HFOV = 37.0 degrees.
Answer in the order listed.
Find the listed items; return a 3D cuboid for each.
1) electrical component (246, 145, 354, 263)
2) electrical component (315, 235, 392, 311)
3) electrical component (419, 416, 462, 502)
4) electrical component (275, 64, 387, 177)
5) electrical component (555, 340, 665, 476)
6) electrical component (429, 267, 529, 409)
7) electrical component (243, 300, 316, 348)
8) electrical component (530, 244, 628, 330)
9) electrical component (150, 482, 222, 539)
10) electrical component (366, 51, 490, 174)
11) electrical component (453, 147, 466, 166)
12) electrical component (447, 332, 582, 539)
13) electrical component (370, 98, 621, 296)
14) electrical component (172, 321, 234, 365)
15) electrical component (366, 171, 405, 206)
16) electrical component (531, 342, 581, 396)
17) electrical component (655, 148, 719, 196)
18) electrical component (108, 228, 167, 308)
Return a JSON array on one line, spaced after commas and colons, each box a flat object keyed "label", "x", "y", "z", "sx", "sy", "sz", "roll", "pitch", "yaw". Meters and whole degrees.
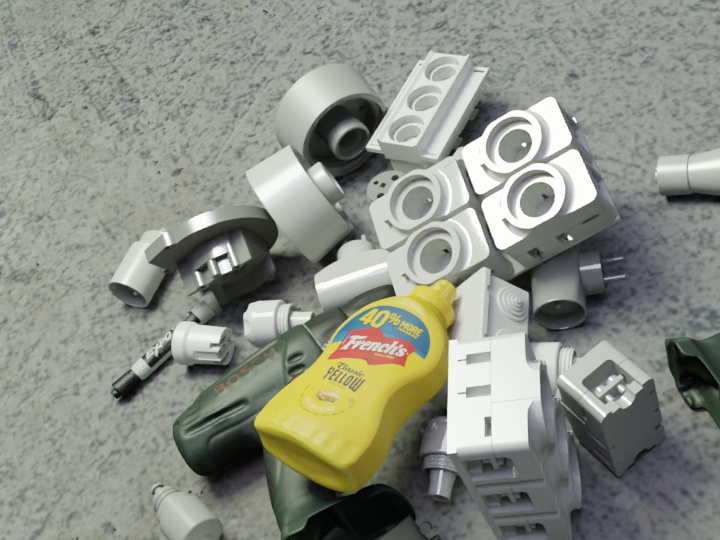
[{"label": "electrical component", "x": -0.049, "y": -0.067, "z": 1.003, "sx": 0.060, "sy": 0.108, "sz": 0.108, "roll": -37, "pitch": 48, "yaw": 6}, {"label": "electrical component", "x": 0.000, "y": 0.000, "z": 0.978, "sx": 0.077, "sy": 0.044, "sz": 0.079, "roll": -18, "pitch": 48, "yaw": 8}, {"label": "electrical component", "x": 0.066, "y": 0.147, "z": 0.833, "sx": 0.048, "sy": 0.048, "sz": 0.062, "roll": 1, "pitch": 61, "yaw": 23}, {"label": "electrical component", "x": -0.023, "y": -0.141, "z": 1.062, "sx": 0.108, "sy": 0.108, "sz": 0.060, "roll": -35, "pitch": 54, "yaw": -7}, {"label": "electrical component", "x": 0.182, "y": 0.100, "z": 0.790, "sx": 0.050, "sy": 0.089, "sz": 0.056, "roll": -38, "pitch": 49, "yaw": -9}, {"label": "electrical component", "x": 0.092, "y": 0.060, "z": 0.862, "sx": 0.100, "sy": 0.048, "sz": 0.099, "roll": -42, "pitch": 30, "yaw": 46}, {"label": "electrical component", "x": -0.071, "y": 0.048, "z": 0.970, "sx": 0.062, "sy": 0.043, "sz": 0.043, "roll": -5, "pitch": 52, "yaw": 18}, {"label": "electrical component", "x": 0.183, "y": 0.004, "z": 0.899, "sx": 0.079, "sy": 0.043, "sz": 0.077, "roll": -10, "pitch": 50, "yaw": 15}, {"label": "electrical component", "x": -0.146, "y": 0.201, "z": 0.880, "sx": 0.040, "sy": 0.040, "sz": 0.078, "roll": -43, "pitch": 50, "yaw": -14}, {"label": "electrical component", "x": 0.071, "y": -0.148, "z": 1.055, "sx": 0.079, "sy": 0.063, "sz": 0.121, "roll": 13, "pitch": 59, "yaw": 31}, {"label": "electrical component", "x": 0.113, "y": -0.076, "z": 0.984, "sx": 0.057, "sy": 0.058, "sz": 0.078, "roll": 18, "pitch": 63, "yaw": 36}, {"label": "electrical component", "x": 0.112, "y": 0.122, "z": 0.760, "sx": 0.062, "sy": 0.150, "sz": 0.089, "roll": -9, "pitch": 50, "yaw": 18}, {"label": "electrical component", "x": 0.106, "y": -0.050, "z": 0.900, "sx": 0.186, "sy": 0.060, "sz": 0.105, "roll": -30, "pitch": 58, "yaw": 22}, {"label": "electrical component", "x": -0.144, "y": 0.068, "z": 0.987, "sx": 0.046, "sy": 0.040, "sz": 0.040, "roll": 3, "pitch": 54, "yaw": 18}, {"label": "electrical component", "x": 0.033, "y": -0.059, "z": 1.005, "sx": 0.045, "sy": 0.055, "sz": 0.045, "roll": -10, "pitch": 49, "yaw": 12}, {"label": "electrical component", "x": 0.158, "y": 0.078, "z": 0.850, "sx": 0.062, "sy": 0.043, "sz": 0.043, "roll": -1, "pitch": 53, "yaw": 20}, {"label": "electrical component", "x": 0.289, "y": -0.083, "z": 0.927, "sx": 0.065, "sy": 0.044, "sz": 0.044, "roll": -2, "pitch": 52, "yaw": 27}, {"label": "electrical component", "x": -0.213, "y": -0.007, "z": 1.074, "sx": 0.043, "sy": 0.043, "sz": 0.081, "roll": 7, "pitch": 57, "yaw": 27}]
